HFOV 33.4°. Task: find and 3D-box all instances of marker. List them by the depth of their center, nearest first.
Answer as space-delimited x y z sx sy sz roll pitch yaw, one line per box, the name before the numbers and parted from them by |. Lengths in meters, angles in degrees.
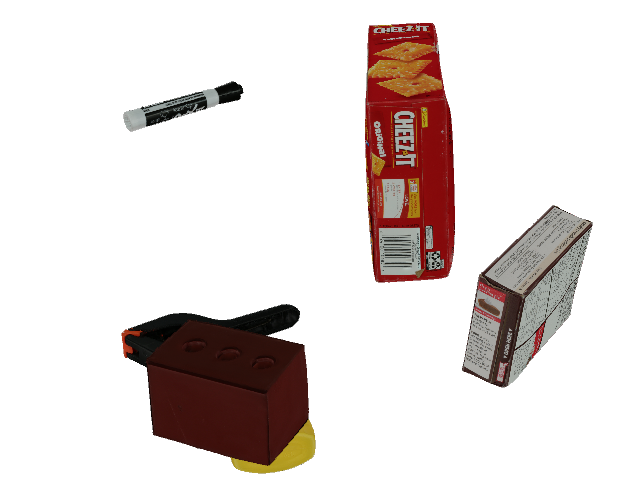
marker | -0.128 -0.128 1.013 0.120 0.020 0.020 -21 9 -26

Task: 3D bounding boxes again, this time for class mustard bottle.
mustard bottle | -0.072 0.192 1.260 0.096 0.058 0.192 -9 29 -11

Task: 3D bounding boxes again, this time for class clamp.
clamp | -0.097 0.093 1.010 0.171 0.039 0.120 8 26 6

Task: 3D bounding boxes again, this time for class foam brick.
foam brick | -0.052 0.085 0.607 0.078 0.051 0.052 10 27 21

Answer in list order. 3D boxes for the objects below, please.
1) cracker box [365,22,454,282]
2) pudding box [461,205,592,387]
cracker box | 0.079 -0.085 0.948 0.072 0.164 0.213 -2 27 5
pudding box | 0.149 0.040 0.768 0.039 0.090 0.113 24 41 26
